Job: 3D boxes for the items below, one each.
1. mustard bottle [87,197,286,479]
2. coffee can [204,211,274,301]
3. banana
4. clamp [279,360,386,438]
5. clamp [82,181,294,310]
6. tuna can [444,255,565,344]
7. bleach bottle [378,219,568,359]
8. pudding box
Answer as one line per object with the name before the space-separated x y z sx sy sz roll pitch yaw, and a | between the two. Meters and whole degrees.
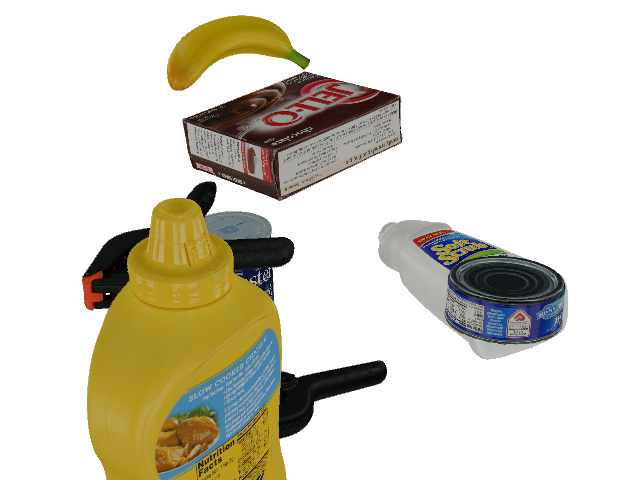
mustard bottle | -0.054 0.070 0.448 0.058 0.192 0.096 21 36 30
coffee can | -0.109 0.048 1.324 0.103 0.140 0.103 -1 26 0
banana | -0.089 -0.187 1.038 0.070 0.037 0.197 44 38 20
clamp | -0.030 0.156 1.108 0.165 0.036 0.209 11 26 15
clamp | -0.121 0.004 0.867 0.171 0.039 0.120 -17 36 -28
tuna can | 0.134 0.042 0.777 0.086 0.034 0.086 1 22 0
bleach bottle | 0.120 0.030 1.010 0.102 0.068 0.251 -14 22 -22
pudding box | -0.017 -0.070 0.686 0.113 0.039 0.090 -30 35 -35
